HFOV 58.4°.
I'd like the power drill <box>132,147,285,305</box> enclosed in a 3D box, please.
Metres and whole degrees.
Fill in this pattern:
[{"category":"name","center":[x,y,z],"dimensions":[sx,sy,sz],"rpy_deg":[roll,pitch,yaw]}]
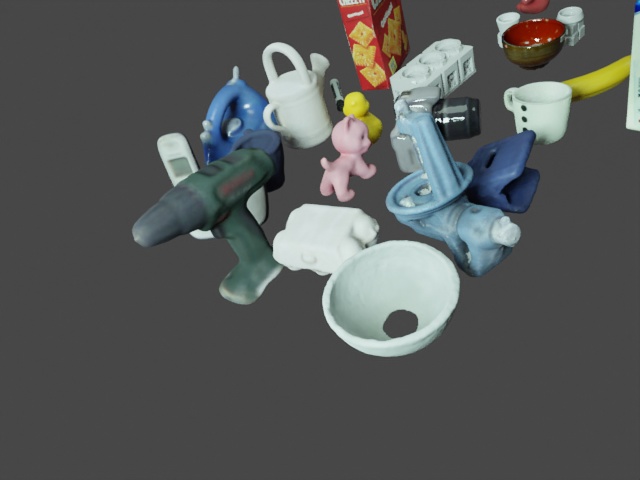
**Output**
[{"category":"power drill","center":[-0.132,-0.012,0.797],"dimensions":[0.075,0.209,0.230],"rpy_deg":[14,51,34]}]

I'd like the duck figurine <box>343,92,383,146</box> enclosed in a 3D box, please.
[{"category":"duck figurine","center":[0.069,-0.223,1.039],"dimensions":[0.077,0.086,0.104],"rpy_deg":[-10,42,13]}]

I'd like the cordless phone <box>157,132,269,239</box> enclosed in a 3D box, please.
[{"category":"cordless phone","center":[-0.171,-0.096,0.923],"dimensions":[0.147,0.185,0.094],"rpy_deg":[-13,41,10]}]

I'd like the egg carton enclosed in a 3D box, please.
[{"category":"egg carton","center":[0.008,0.003,0.830],"dimensions":[0.149,0.069,0.107],"rpy_deg":[7,48,28]}]

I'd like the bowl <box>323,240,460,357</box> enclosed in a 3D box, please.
[{"category":"bowl","center":[0.091,0.083,0.703],"dimensions":[0.167,0.075,0.167],"rpy_deg":[-12,41,11]}]

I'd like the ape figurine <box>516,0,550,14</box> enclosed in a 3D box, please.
[{"category":"ape figurine","center":[0.445,-0.530,1.211],"dimensions":[0.075,0.092,0.078],"rpy_deg":[16,52,35]}]

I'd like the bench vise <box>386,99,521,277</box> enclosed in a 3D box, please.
[{"category":"bench vise","center":[0.168,-0.073,0.730],"dimensions":[0.206,0.220,0.122],"rpy_deg":[17,53,36]}]

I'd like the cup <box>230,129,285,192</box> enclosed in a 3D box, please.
[{"category":"cup","center":[-0.104,-0.139,1.012],"dimensions":[0.092,0.095,0.117],"rpy_deg":[-26,41,-5]}]

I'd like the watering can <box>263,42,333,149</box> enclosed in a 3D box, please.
[{"category":"watering can","center":[-0.046,-0.280,1.066],"dimensions":[0.100,0.194,0.173],"rpy_deg":[0,45,23]}]

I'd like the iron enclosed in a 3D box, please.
[{"category":"iron","center":[-0.172,-0.208,1.079],"dimensions":[0.118,0.142,0.258],"rpy_deg":[-1,44,21]}]

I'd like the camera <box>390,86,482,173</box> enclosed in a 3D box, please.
[{"category":"camera","center":[0.193,-0.196,0.945],"dimensions":[0.136,0.101,0.143],"rpy_deg":[-2,44,21]}]

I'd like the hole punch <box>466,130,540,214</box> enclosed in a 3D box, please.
[{"category":"hole punch","center":[0.255,-0.100,0.822],"dimensions":[0.100,0.091,0.109],"rpy_deg":[8,48,30]}]

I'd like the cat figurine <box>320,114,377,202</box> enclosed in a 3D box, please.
[{"category":"cat figurine","center":[0.042,-0.147,0.942],"dimensions":[0.067,0.118,0.128],"rpy_deg":[17,53,36]}]
